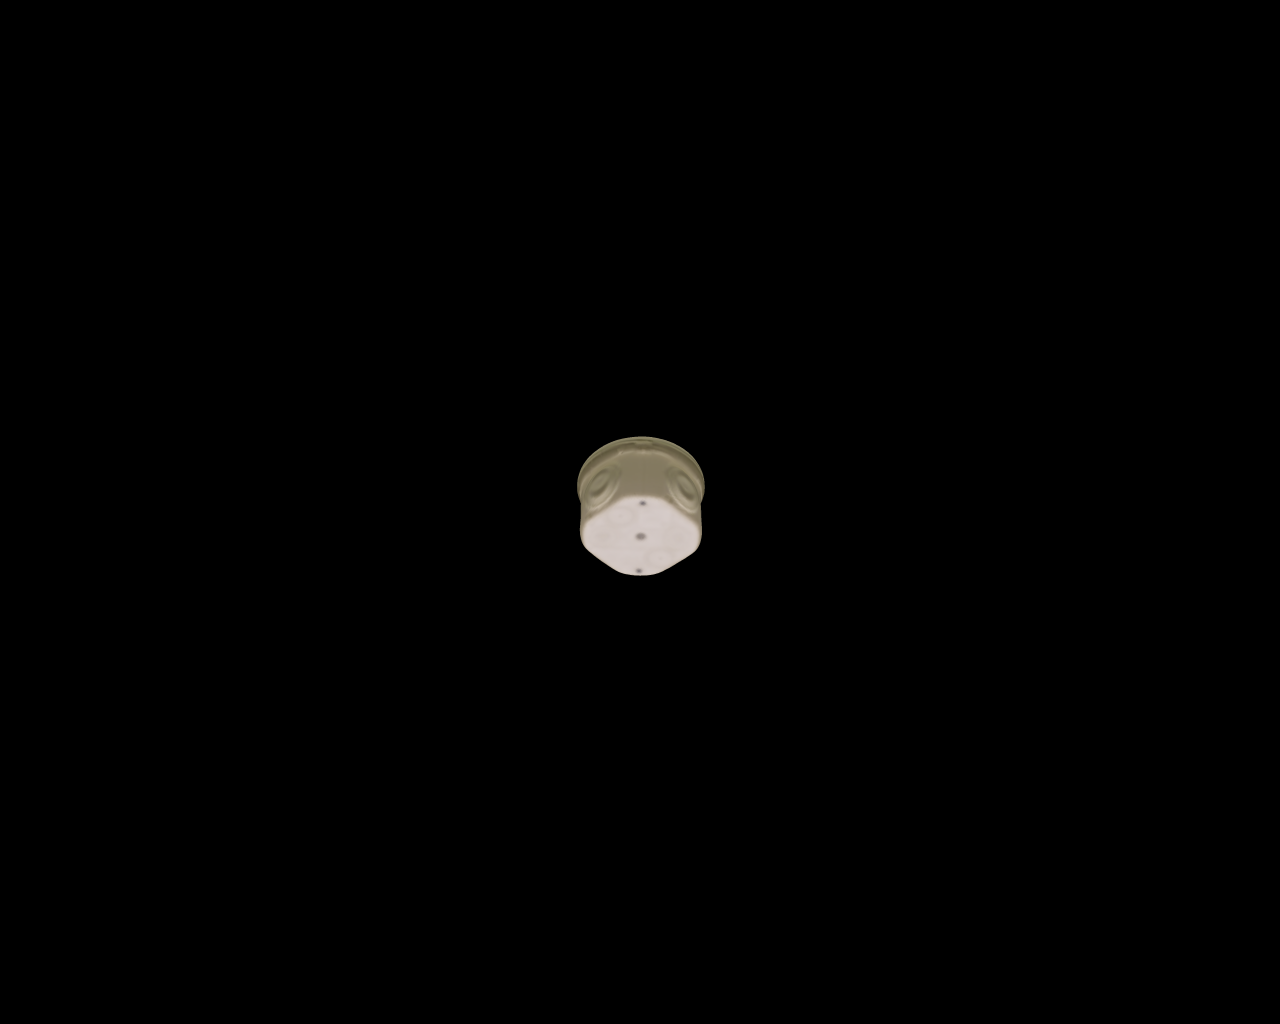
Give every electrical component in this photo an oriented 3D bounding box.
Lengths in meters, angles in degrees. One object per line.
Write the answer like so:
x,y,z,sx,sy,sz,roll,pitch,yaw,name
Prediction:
0.001,-0.003,0.650,0.080,0.051,0.080,0,-45,0,electrical component
